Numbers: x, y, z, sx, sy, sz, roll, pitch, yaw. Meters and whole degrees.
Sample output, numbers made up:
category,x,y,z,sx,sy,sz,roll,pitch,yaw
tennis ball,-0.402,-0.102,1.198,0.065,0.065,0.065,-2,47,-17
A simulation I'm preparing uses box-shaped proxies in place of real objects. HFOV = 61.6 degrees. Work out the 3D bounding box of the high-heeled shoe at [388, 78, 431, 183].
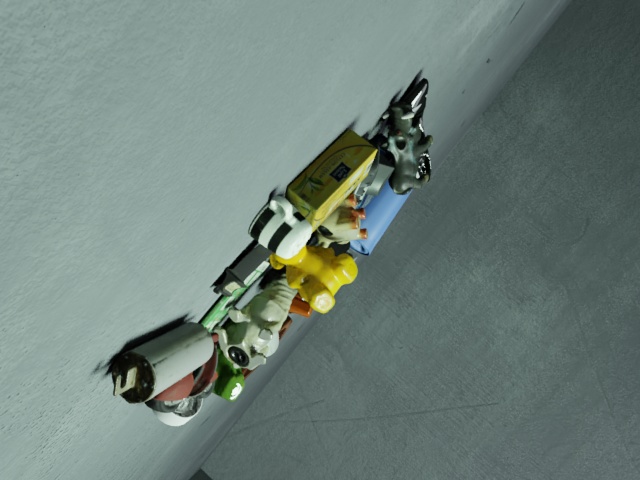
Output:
category,x,y,z,sx,sy,sz,roll,pitch,yaw
high-heeled shoe,0.222,-0.228,1.182,0.086,0.145,0.248,-46,171,-30

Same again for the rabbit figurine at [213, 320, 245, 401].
category,x,y,z,sx,sy,sz,roll,pitch,yaw
rabbit figurine,-0.199,0.257,1.186,0.170,0.121,0.159,-63,178,-18

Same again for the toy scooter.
category,x,y,z,sx,sy,sz,roll,pitch,yaw
toy scooter,-0.242,0.237,0.995,0.183,0.075,0.135,9,104,-64

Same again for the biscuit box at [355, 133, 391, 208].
category,x,y,z,sx,sy,sz,roll,pitch,yaw
biscuit box,0.111,-0.148,1.228,0.063,0.059,0.202,-42,168,-35

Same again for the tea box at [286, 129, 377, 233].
category,x,y,z,sx,sy,sz,roll,pitch,yaw
tea box,0.017,-0.103,0.944,0.169,0.068,0.098,-45,168,-24

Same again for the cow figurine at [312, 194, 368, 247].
category,x,y,z,sx,sy,sz,roll,pitch,yaw
cow figurine,0.030,-0.029,1.084,0.194,0.127,0.085,40,47,-73

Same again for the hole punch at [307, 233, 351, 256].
category,x,y,z,sx,sy,sz,roll,pitch,yaw
hole punch,-0.003,-0.004,1.231,0.142,0.092,0.115,-44,136,-26

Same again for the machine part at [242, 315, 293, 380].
category,x,y,z,sx,sy,sz,roll,pitch,yaw
machine part,-0.176,0.272,1.421,0.201,0.087,0.201,-38,162,-55

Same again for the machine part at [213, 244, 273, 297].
category,x,y,z,sx,sy,sz,roll,pitch,yaw
machine part,-0.125,0.046,0.941,0.139,0.039,0.084,-44,162,-3

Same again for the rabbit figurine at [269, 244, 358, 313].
category,x,y,z,sx,sy,sz,roll,pitch,yaw
rabbit figurine,-0.033,0.033,1.038,0.122,0.173,0.163,-49,-145,-5

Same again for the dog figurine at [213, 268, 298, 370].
category,x,y,z,sx,sy,sz,roll,pitch,yaw
dog figurine,-0.115,0.160,1.113,0.172,0.121,0.190,-51,178,35

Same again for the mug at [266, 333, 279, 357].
category,x,y,z,sx,sy,sz,roll,pitch,yaw
mug,-0.141,0.204,1.256,0.081,0.110,0.107,-22,148,-23

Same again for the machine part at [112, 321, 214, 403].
category,x,y,z,sx,sy,sz,roll,pitch,yaw
machine part,-0.237,0.185,0.832,0.079,0.079,0.243,-54,171,16

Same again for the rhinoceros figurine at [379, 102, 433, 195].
category,x,y,z,sx,sy,sz,roll,pitch,yaw
rhinoceros figurine,0.171,-0.189,1.109,0.112,0.073,0.190,-19,117,-35

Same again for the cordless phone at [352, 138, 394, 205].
category,x,y,z,sx,sy,sz,roll,pitch,yaw
cordless phone,0.046,-0.110,1.084,0.184,0.089,0.146,-32,164,-27

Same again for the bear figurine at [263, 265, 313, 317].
category,x,y,z,sx,sy,sz,roll,pitch,yaw
bear figurine,-0.071,0.136,1.266,0.195,0.132,0.120,84,15,-67
